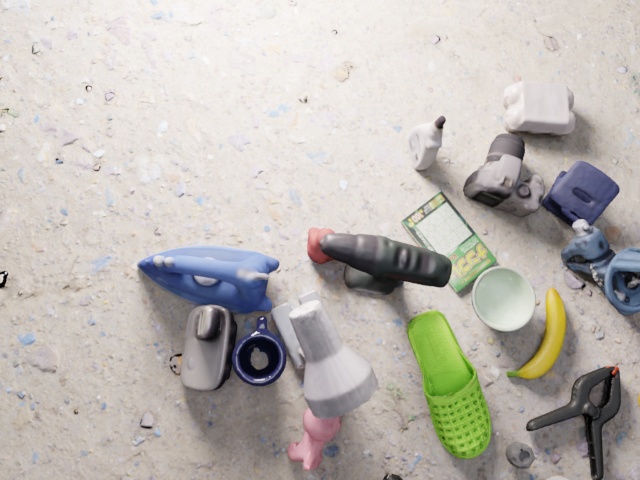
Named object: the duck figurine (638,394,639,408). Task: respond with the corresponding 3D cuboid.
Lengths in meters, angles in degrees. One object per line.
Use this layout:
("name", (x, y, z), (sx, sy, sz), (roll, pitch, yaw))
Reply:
("duck figurine", (0.668, 0.309, 1.072), (0.104, 0.086, 0.077), (11, 78, -4))

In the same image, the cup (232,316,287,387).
("cup", (-0.106, 0.195, 1.006), (0.092, 0.095, 0.118), (3, 79, -5))

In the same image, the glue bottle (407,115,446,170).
("glue bottle", (0.206, -0.193, 1.076), (0.037, 0.173, 0.078), (-10, 80, -8))

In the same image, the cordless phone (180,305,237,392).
("cordless phone", (-0.191, 0.178, 0.953), (0.094, 0.185, 0.147), (4, 78, -5))

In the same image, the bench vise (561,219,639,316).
("bench vise", (0.547, 0.052, 1.042), (0.207, 0.219, 0.121), (32, 77, 1))

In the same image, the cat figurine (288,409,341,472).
("cat figurine", (-0.005, 0.332, 0.978), (0.067, 0.117, 0.128), (21, 77, -1))

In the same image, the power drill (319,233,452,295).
("power drill", (0.103, 0.043, 1.000), (0.229, 0.208, 0.076), (10, 78, -4))

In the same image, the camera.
("camera", (0.373, -0.134, 1.120), (0.143, 0.100, 0.137), (21, 77, -2))

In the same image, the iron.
("iron", (-0.203, 0.055, 0.999), (0.258, 0.141, 0.119), (9, 78, -4))

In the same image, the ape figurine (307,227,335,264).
("ape figurine", (0.010, 0.004, 1.058), (0.076, 0.092, 0.078), (-43, 86, -12))

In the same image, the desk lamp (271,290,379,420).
("desk lamp", (-0.002, 0.183, 0.959), (0.118, 0.213, 0.203), (-26, 83, -10))

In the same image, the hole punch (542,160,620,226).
("hole punch", (0.515, -0.086, 1.131), (0.108, 0.091, 0.101), (35, 77, 2))

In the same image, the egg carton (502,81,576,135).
("egg carton", (0.446, -0.268, 1.171), (0.150, 0.069, 0.107), (2, 79, -6))
